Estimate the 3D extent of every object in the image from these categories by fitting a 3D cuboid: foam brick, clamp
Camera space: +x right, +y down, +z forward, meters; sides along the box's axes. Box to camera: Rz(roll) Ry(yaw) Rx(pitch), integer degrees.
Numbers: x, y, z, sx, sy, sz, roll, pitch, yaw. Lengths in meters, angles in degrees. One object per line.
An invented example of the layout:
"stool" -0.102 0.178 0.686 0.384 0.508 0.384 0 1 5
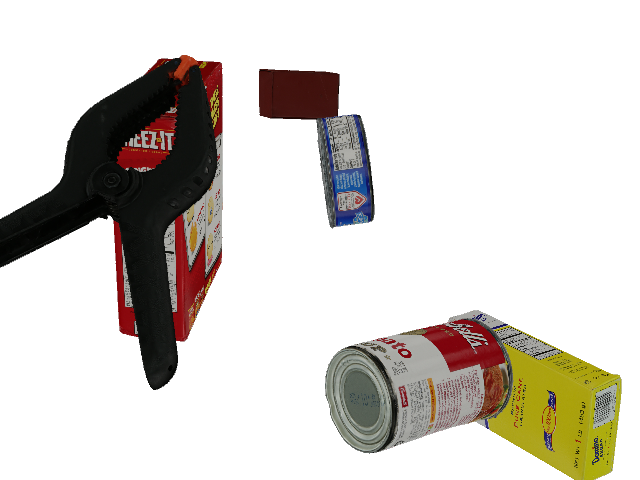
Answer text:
"foam brick" -0.024 -0.158 1.157 0.078 0.051 0.053 0 11 -18
"clamp" -0.114 -0.019 0.637 0.165 0.209 0.036 27 -23 16

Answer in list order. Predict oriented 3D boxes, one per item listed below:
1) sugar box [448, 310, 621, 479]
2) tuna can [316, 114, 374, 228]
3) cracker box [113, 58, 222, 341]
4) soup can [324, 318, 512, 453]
"sugar box" 0.184 0.135 0.955 0.048 0.093 0.176 -13 23 -36
"tuna can" 0.019 -0.054 0.823 0.033 0.086 0.086 -8 0 -2
"cracker box" -0.138 -0.041 0.977 0.072 0.214 0.164 5 26 6
"soup can" 0.062 0.091 0.675 0.102 0.068 0.069 -9 5 -36
